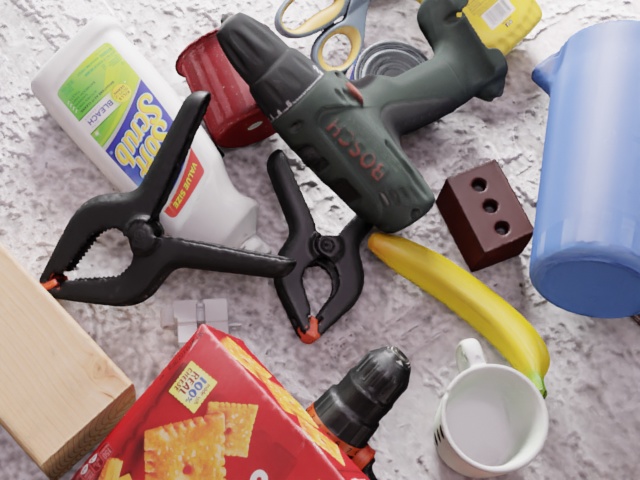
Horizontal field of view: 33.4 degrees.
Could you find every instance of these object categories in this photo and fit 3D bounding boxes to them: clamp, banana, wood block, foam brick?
[{"bbox_3d":[-0.006,0.001,0.924,0.120,0.039,0.171,18,67,0],"label":"clamp"},{"bbox_3d":[0.127,0.055,0.909,0.198,0.069,0.037,41,106,16],"label":"banana"},{"bbox_3d":[-0.141,-0.016,0.872,0.210,0.036,0.164,-21,89,10],"label":"clamp"},{"bbox_3d":[-0.246,0.079,0.838,0.090,0.090,0.206,-42,79,-20],"label":"wood block"},{"bbox_3d":[0.145,-0.020,0.945,0.053,0.051,0.078,-22,73,-14],"label":"foam brick"}]

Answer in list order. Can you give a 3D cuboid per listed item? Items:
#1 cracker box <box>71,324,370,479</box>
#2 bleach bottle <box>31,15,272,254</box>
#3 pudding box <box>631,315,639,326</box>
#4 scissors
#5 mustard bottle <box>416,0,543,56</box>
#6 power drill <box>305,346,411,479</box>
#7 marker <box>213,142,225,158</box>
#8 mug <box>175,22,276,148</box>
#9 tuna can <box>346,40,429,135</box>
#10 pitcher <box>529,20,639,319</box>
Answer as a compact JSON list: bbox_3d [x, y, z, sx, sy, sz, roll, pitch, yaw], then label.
[{"bbox_3d":[-0.061,0.191,0.760,0.164,0.072,0.214,-49,58,4],"label":"cracker box"},{"bbox_3d":[-0.132,-0.074,0.923,0.102,0.068,0.251,-45,81,-3],"label":"bleach bottle"},{"bbox_3d":[0.310,0.037,0.949,0.090,0.039,0.113,-40,78,-19],"label":"pudding box"},{"bbox_3d":[0.053,-0.224,1.014,0.201,0.016,0.096,-25,100,-15],"label":"scissors"},{"bbox_3d":[0.119,-0.256,0.995,0.096,0.058,0.191,-42,103,-14],"label":"mustard bottle"},{"bbox_3d":[0.053,0.198,0.808,0.188,0.057,0.184,43,106,9],"label":"power drill"},{"bbox_3d":[-0.127,-0.112,0.966,0.020,0.020,0.121,-35,76,-18],"label":"marker"},{"bbox_3d":[-0.061,-0.137,0.952,0.117,0.093,0.081,-15,74,-34],"label":"mug"},{"bbox_3d":[0.066,-0.140,0.986,0.086,0.034,0.086,5,72,-15],"label":"tuna can"},{"bbox_3d":[0.260,-0.057,0.910,0.144,0.149,0.242,36,55,-29],"label":"pitcher"}]
